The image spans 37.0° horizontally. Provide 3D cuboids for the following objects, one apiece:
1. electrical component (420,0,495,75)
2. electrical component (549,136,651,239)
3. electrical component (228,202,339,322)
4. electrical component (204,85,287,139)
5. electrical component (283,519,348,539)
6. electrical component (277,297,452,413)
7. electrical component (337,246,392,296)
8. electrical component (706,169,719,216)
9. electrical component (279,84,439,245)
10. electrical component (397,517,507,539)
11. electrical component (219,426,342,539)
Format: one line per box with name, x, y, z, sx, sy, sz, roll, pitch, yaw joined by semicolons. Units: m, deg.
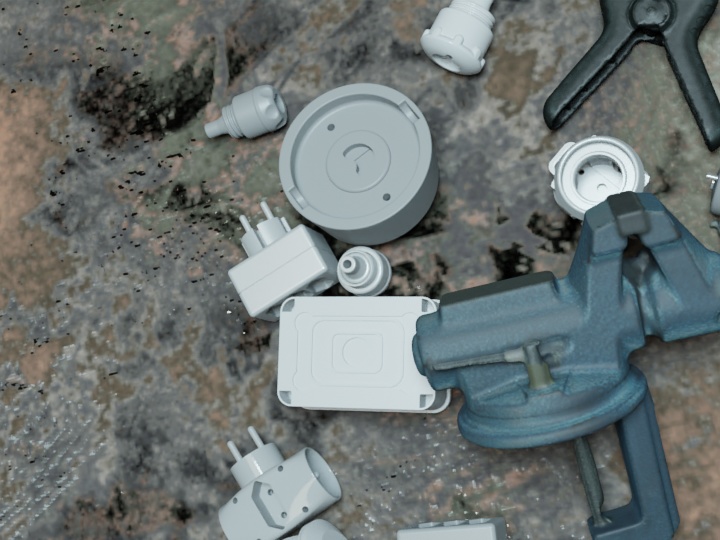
electrical component;0.075;-0.173;0.762;0.048;0.048;0.062;26;84;18
electrical component;0.160;-0.056;0.714;0.078;0.057;0.058;42;95;17
electrical component;-0.061;-0.013;0.778;0.066;0.047;0.076;-32;75;10
electrical component;-0.087;-0.114;0.806;0.061;0.035;0.035;-19;78;16
electrical component;-0.029;0.213;0.723;0.051;0.080;0.080;-31;75;16
electrical component;0.005;0.058;0.744;0.113;0.057;0.078;0;83;16
electrical component;0.000;0.000;0.751;0.035;0.061;0.035;-2;82;16
electrical component;0.262;-0.048;0.692;0.078;0.040;0.040;16;87;17
electrical component;0.004;-0.069;0.757;0.108;0.060;0.108;-5;71;15
electrical component;0.065;0.207;0.712;0.066;0.047;0.076;-8;81;15
electrical component;-0.066;0.149;0.760;0.077;0.043;0.079;-36;74;9
